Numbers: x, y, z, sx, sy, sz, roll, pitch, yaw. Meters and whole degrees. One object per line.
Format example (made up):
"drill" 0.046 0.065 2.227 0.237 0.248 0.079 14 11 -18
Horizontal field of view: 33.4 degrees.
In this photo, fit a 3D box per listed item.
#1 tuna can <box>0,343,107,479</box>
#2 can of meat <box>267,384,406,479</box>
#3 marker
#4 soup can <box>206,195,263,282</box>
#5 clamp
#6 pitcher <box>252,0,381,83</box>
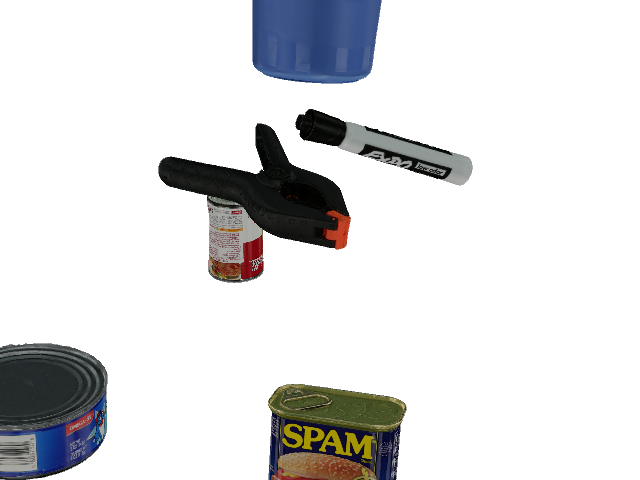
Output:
"tuna can" -0.155 0.089 0.561 0.086 0.034 0.086 3 23 -1
"can of meat" 0.010 0.162 0.809 0.102 0.084 0.057 7 15 11
"marker" 0.039 -0.056 0.646 0.120 0.020 0.020 14 -7 -28
"soup can" -0.103 -0.010 1.289 0.068 0.102 0.068 0 25 0
"clamp" -0.049 -0.041 0.869 0.120 0.039 0.172 -24 41 -27
"pitcher" 0.007 -0.260 0.914 0.145 0.243 0.149 6 17 7
